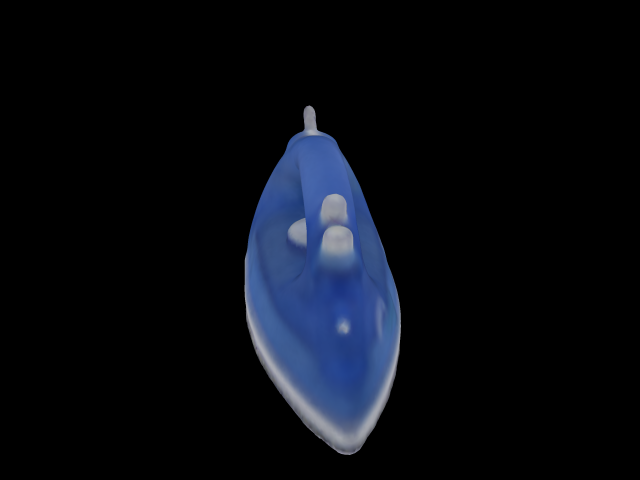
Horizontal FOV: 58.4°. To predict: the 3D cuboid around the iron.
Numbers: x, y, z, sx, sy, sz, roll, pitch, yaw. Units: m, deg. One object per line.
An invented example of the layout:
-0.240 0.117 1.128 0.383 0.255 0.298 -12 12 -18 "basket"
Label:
0.004 0.001 0.400 0.118 0.141 0.258 -3 26 -6 "iron"
